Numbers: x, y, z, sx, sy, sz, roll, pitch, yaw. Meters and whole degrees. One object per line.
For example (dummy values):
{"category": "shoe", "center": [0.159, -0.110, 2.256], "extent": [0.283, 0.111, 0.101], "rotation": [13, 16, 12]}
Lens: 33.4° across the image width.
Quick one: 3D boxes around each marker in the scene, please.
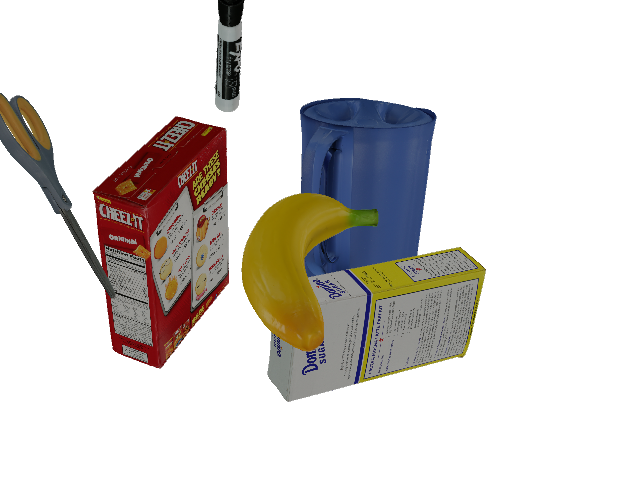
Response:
{"category": "marker", "center": [-0.067, -0.140, 0.784], "extent": [0.020, 0.020, 0.121], "rotation": [0, -33, -6]}

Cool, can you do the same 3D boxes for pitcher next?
{"category": "pitcher", "center": [0.036, -0.015, 1.070], "extent": [0.149, 0.243, 0.145], "rotation": [-3, 20, -15]}

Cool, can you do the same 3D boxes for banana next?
{"category": "banana", "center": [-0.013, 0.008, 0.649], "extent": [0.070, 0.037, 0.197], "rotation": [3, 24, 12]}

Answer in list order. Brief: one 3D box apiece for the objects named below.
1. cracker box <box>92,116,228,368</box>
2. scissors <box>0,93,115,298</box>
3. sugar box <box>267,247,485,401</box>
{"category": "cracker box", "center": [-0.164, 0.001, 1.135], "extent": [0.072, 0.214, 0.164], "rotation": [16, 39, 18]}
{"category": "scissors", "center": [-0.232, -0.048, 0.943], "extent": [0.016, 0.201, 0.096], "rotation": [-26, 24, 9]}
{"category": "sugar box", "center": [0.045, 0.066, 0.871], "extent": [0.176, 0.093, 0.048], "rotation": [-8, 33, -26]}
